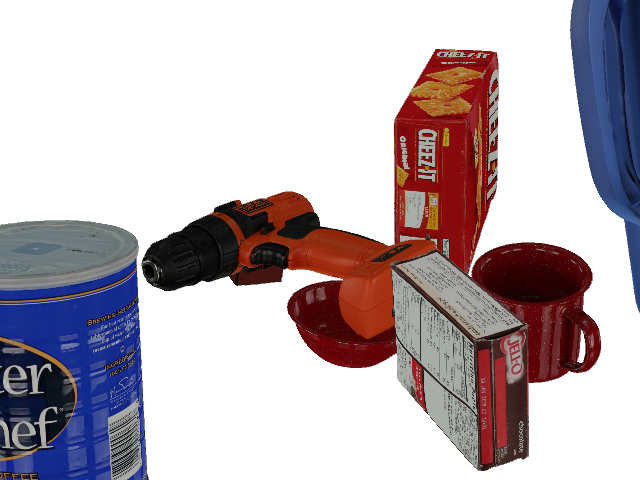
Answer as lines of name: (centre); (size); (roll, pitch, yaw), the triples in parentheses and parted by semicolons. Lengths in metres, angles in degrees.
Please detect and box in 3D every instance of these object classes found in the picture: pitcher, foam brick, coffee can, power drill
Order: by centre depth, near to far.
coffee can: (-0.144, 0.069, 0.560); (0.103, 0.140, 0.103); (0, 16, 0)
pitcher: (0.216, -0.064, 0.591); (0.149, 0.243, 0.145); (-6, 22, 11)
power drill: (-0.019, 0.016, 0.830); (0.188, 0.057, 0.184); (19, 28, 33)
foam brick: (-0.074, 0.003, 1.082); (0.052, 0.051, 0.078); (-5, 30, -24)

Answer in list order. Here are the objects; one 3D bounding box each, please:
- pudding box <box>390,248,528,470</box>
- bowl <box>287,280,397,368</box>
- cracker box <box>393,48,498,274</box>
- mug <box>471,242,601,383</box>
pudding box: (0.082, 0.068, 0.637); (0.039, 0.090, 0.114); (-14, 27, -19)
bowl: (0.039, 0.108, 1.291); (0.162, 0.055, 0.162); (4, 24, -2)
cracker box: (0.123, -0.074, 1.009); (0.072, 0.164, 0.213); (5, 27, 15)
mug: (0.175, 0.064, 0.848); (0.093, 0.081, 0.117); (-24, 36, -30)
